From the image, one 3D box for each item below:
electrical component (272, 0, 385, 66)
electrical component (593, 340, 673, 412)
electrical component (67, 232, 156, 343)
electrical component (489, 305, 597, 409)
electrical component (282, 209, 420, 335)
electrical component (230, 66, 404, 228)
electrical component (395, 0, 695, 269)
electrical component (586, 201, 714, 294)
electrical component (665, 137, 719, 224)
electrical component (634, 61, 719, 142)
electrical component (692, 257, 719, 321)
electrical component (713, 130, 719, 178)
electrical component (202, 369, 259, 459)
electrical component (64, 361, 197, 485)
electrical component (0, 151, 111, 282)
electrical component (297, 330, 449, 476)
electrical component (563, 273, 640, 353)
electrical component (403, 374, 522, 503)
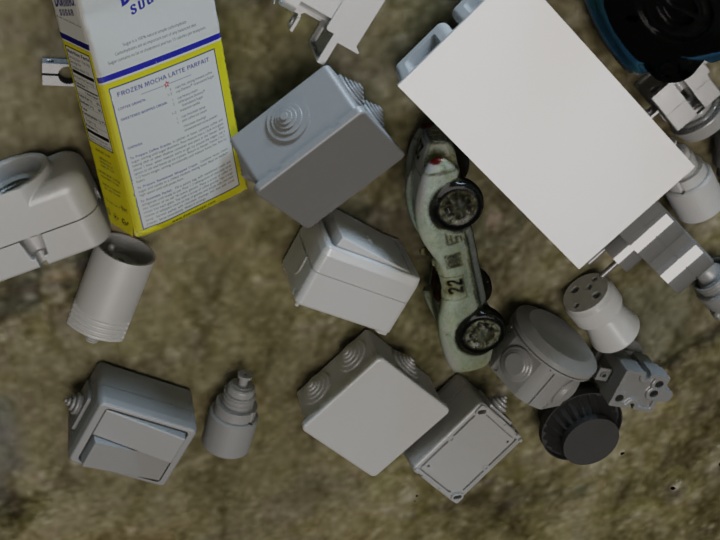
[{"bbox_3d":[-0.019,-0.180,0.698,0.064,0.042,0.081,25,111,-25],"label":"electrical component"},{"bbox_3d":[0.227,0.087,0.921,0.066,0.055,0.048,11,117,-21],"label":"electrical component"},{"bbox_3d":[-0.182,0.018,0.776,0.043,0.043,0.081,16,116,-23],"label":"electrical component"},{"bbox_3d":[0.148,0.071,0.876,0.080,0.080,0.051,22,119,-26],"label":"electrical component"},{"bbox_3d":[0.000,0.000,0.802,0.096,0.061,0.061,20,114,-25],"label":"electrical component"},{"bbox_3d":[-0.029,-0.083,0.730,0.100,0.048,0.100,-36,157,9],"label":"electrical component"},{"bbox_3d":[0.126,-0.107,0.749,0.105,0.060,0.186,-43,108,13],"label":"electrical component"},{"bbox_3d":[0.212,-0.024,0.849,0.074,0.052,0.138,-44,121,13],"label":"electrical component"},{"bbox_3d":[0.255,-0.071,0.839,0.040,0.040,0.078,-34,123,7],"label":"electrical component"},{"bbox_3d":[0.242,-0.128,0.798,0.066,0.048,0.055,-42,114,12],"label":"electrical component"},{"bbox_3d":[0.299,0.010,0.900,0.062,0.048,0.048,38,106,-23],"label":"electrical component"},{"bbox_3d":[0.295,-0.085,0.845,0.035,0.035,0.061,-11,125,-8],"label":"electrical component"},{"bbox_3d":[-0.101,0.114,0.859,0.040,0.040,0.078,8,118,-19],"label":"electrical component"},{"bbox_3d":[-0.182,0.119,0.828,0.096,0.061,0.061,22,113,-26],"label":"electrical component"},{"bbox_3d":[-0.224,-0.039,0.723,0.095,0.053,0.059,-20,124,-2],"label":"electrical component"},{"bbox_3d":[0.008,0.107,0.879,0.100,0.048,0.100,-43,122,13],"label":"electrical component"},{"bbox_3d":[0.199,0.035,0.888,0.045,0.045,0.055,-37,123,9],"label":"electrical component"},{"bbox_3d":[0.086,0.136,0.914,0.096,0.061,0.062,-45,121,5],"label":"electrical component"}]
